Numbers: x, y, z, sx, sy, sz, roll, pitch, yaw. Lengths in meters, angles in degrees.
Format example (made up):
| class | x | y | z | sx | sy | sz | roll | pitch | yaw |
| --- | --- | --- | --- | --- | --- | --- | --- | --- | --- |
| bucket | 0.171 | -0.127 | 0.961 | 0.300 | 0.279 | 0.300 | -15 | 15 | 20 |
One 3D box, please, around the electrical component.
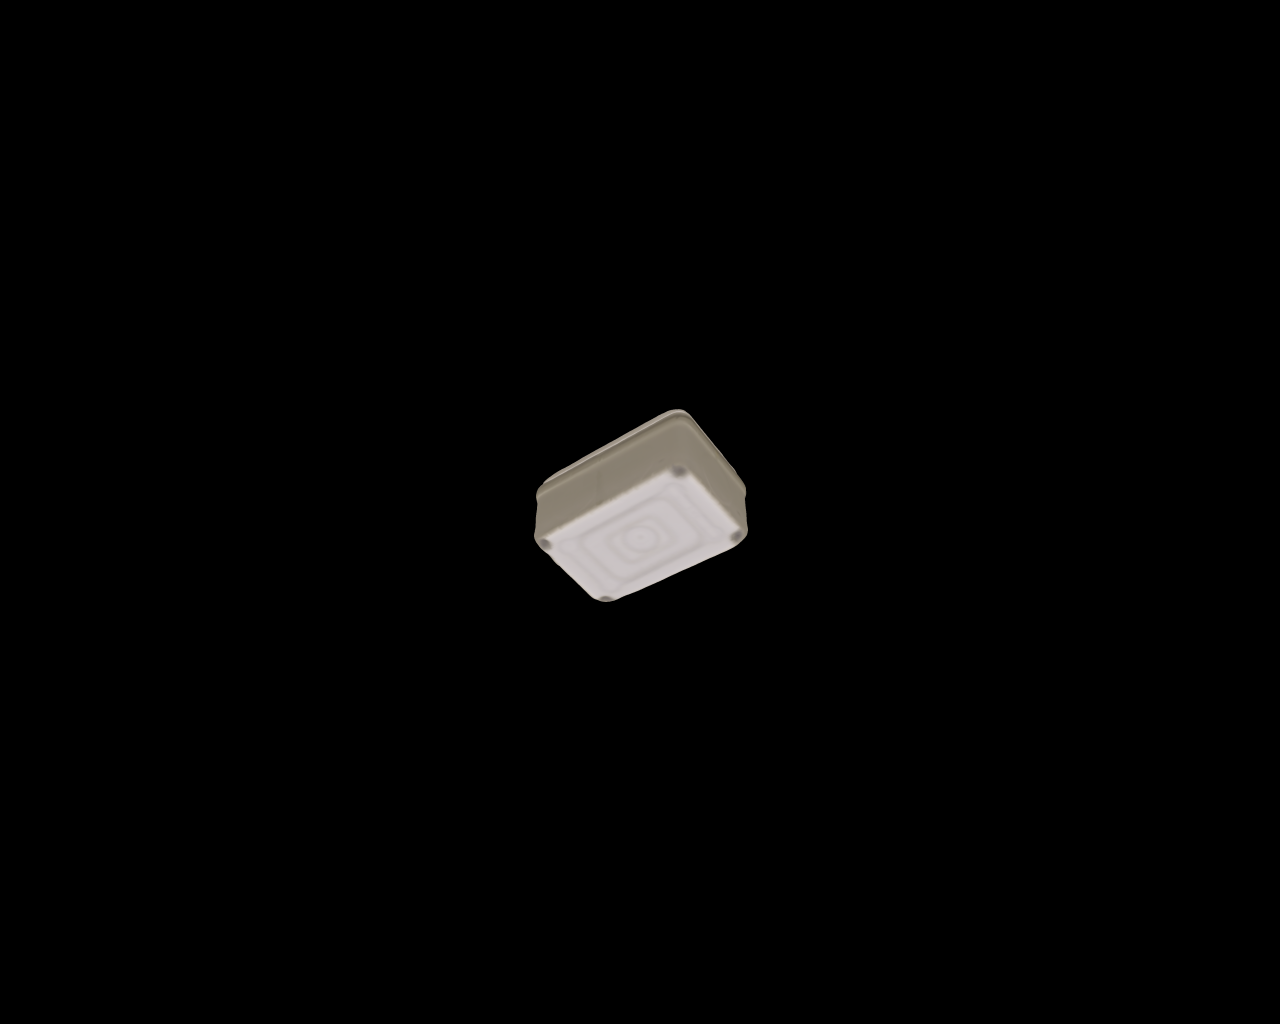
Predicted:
| class | x | y | z | sx | sy | sz | roll | pitch | yaw |
| --- | --- | --- | --- | --- | --- | --- | --- | --- | --- |
| electrical component | 0.001 | -0.003 | 0.650 | 0.113 | 0.057 | 0.078 | -27 | -53 | 22 |
